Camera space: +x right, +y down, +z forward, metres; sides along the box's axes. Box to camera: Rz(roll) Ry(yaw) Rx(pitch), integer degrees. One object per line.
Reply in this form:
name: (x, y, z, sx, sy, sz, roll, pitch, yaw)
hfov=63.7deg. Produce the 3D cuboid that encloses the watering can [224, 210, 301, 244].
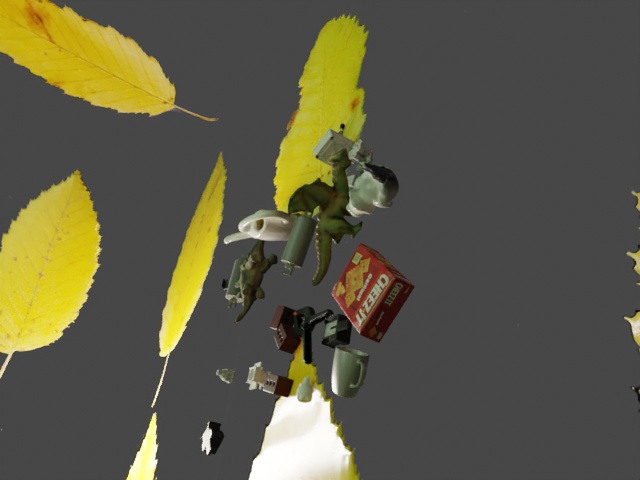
watering can: (-0.204, -0.041, 1.909, 0.343, 0.224, 0.105, -27, 61, 52)

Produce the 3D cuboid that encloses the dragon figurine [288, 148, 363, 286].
dragon figurine: (0.005, -0.077, 1.524, 0.411, 0.240, 0.123, -62, 29, -1)

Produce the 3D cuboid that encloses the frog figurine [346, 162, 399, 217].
frog figurine: (0.148, -0.129, 1.453, 0.139, 0.124, 0.156, 36, 127, 29)
